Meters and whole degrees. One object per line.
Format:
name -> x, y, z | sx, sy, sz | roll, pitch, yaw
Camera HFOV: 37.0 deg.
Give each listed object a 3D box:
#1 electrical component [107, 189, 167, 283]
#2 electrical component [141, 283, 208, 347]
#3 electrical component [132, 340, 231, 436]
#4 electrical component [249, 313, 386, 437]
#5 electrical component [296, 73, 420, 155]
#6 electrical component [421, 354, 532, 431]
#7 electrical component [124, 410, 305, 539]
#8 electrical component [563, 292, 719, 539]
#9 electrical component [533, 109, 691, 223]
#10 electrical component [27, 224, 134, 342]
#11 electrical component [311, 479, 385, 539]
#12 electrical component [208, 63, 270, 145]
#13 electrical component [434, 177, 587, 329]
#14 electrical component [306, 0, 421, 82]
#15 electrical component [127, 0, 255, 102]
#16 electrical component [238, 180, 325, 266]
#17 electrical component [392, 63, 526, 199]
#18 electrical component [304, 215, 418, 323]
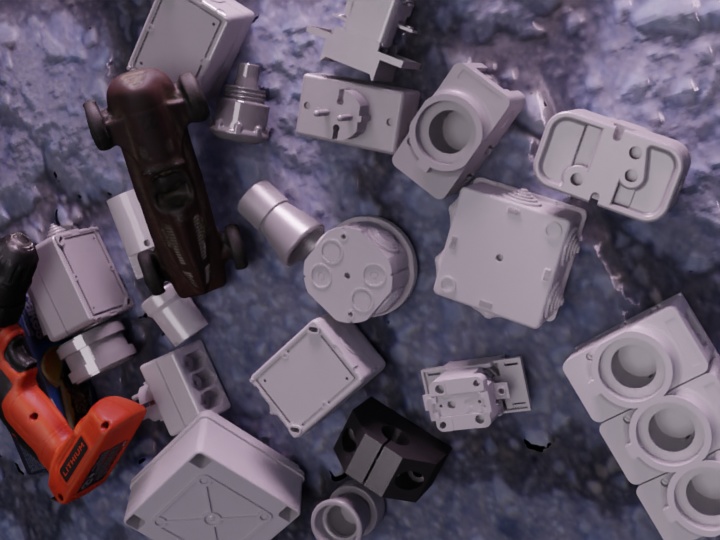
electrical component -> -0.179, -0.027, 0.909 | 0.043, 0.043, 0.081 | -20, 92, 25
electrical component -> -0.157, 0.037, 0.915 | 0.040, 0.040, 0.046 | -36, 90, 25
electrical component -> -0.164, 0.107, 0.926 | 0.077, 0.047, 0.065 | -24, 90, 25
electrical component -> -0.036, 0.084, 0.860 | 0.096, 0.061, 0.061 | -43, 82, 24
electrical component -> -0.009, -0.116, 0.802 | 0.083, 0.076, 0.047 | 14, 105, 20
electrical component -> 0.084, 0.093, 0.809 | 0.081, 0.064, 0.042 | -11, 96, 24
electrical component -> -0.120, 0.187, 0.894 | 0.109, 0.056, 0.109 | 36, 116, -21
electrical component -> 0.221, 0.105, 0.753 | 0.089, 0.062, 0.150 | -32, 87, 25
electrical component -> 0.175, -0.073, 0.741 | 0.095, 0.059, 0.053 | 22, 108, 18
electrical component -> -0.255, 0.007, 0.938 | 0.061, 0.062, 0.096 | -26, 89, 25
electrical component -> -0.009, 0.198, 0.872 | 0.045, 0.055, 0.045 | 5, 102, 23
electrical component -> -0.093, -0.132, 0.853 | 0.048, 0.048, 0.062 | 13, 98, 20
electrical component -> 0.108, -0.012, 0.787 | 0.100, 0.048, 0.099 | 20, 107, 19
electrical component -> 0.007, -0.178, 0.802 | 0.081, 0.042, 0.063 | 24, 105, 17
electrical component -> -0.134, -0.175, 0.851 | 0.062, 0.061, 0.096 | 33, 115, 7
electrical component -> -0.066, -0.040, 0.861 | 0.065, 0.044, 0.044 | 43, 113, 15
electrical component -> 0.071, -0.101, 0.782 | 0.050, 0.056, 0.089 | 39, 112, 12
electrical component -> 0.000, 0.000, 0.834 | 0.080, 0.051, 0.080 | 5, 102, 23
